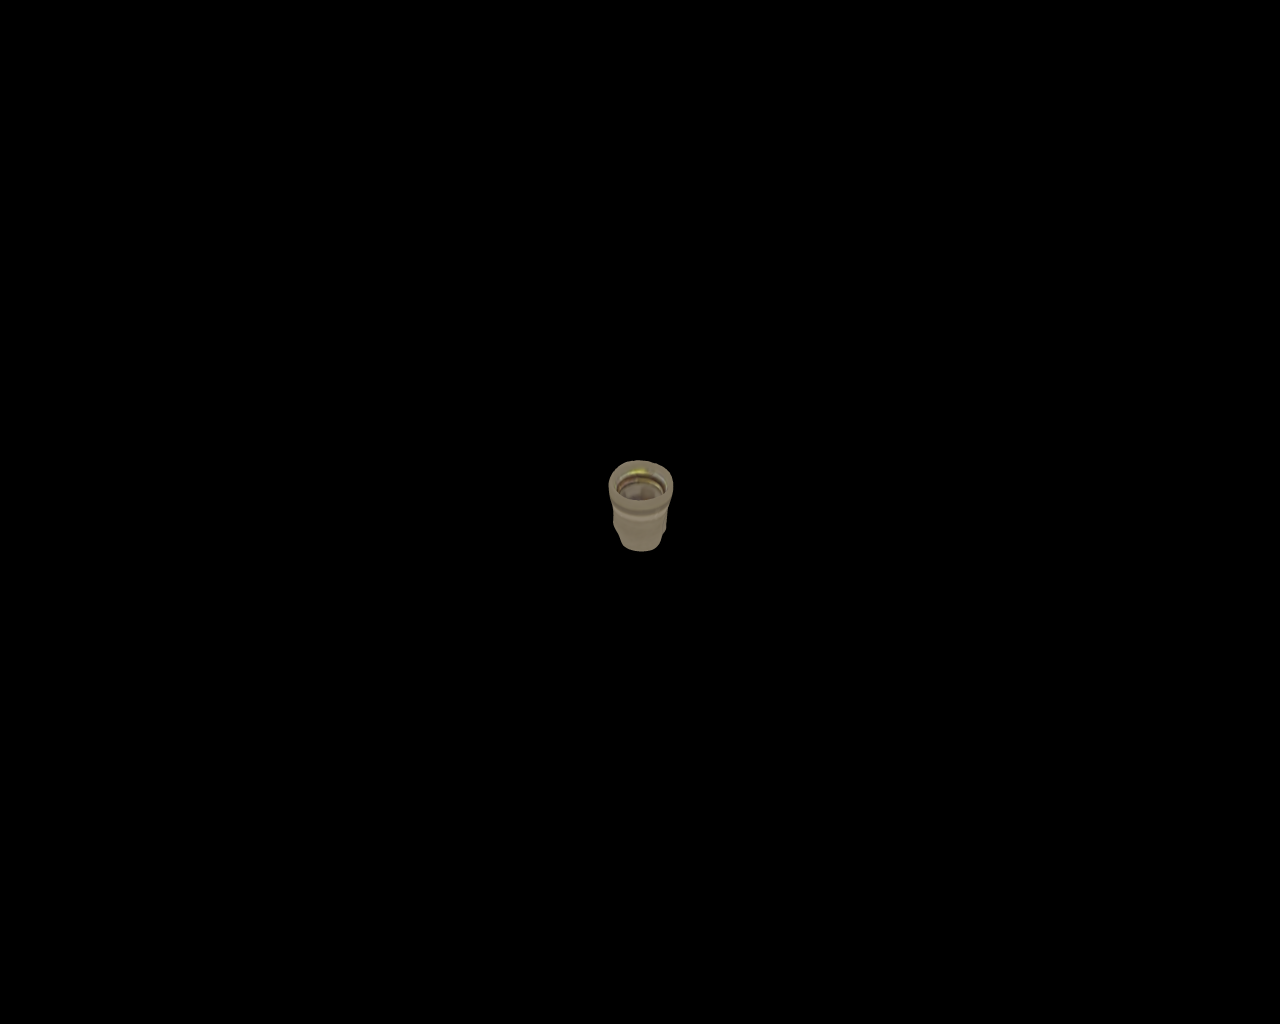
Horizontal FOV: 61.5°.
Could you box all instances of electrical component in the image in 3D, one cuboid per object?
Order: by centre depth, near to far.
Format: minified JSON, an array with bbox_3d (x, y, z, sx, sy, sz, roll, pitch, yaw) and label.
[{"bbox_3d":[0.001,-0.003,0.650,0.040,0.046,0.040,0,42,0],"label":"electrical component"}]
